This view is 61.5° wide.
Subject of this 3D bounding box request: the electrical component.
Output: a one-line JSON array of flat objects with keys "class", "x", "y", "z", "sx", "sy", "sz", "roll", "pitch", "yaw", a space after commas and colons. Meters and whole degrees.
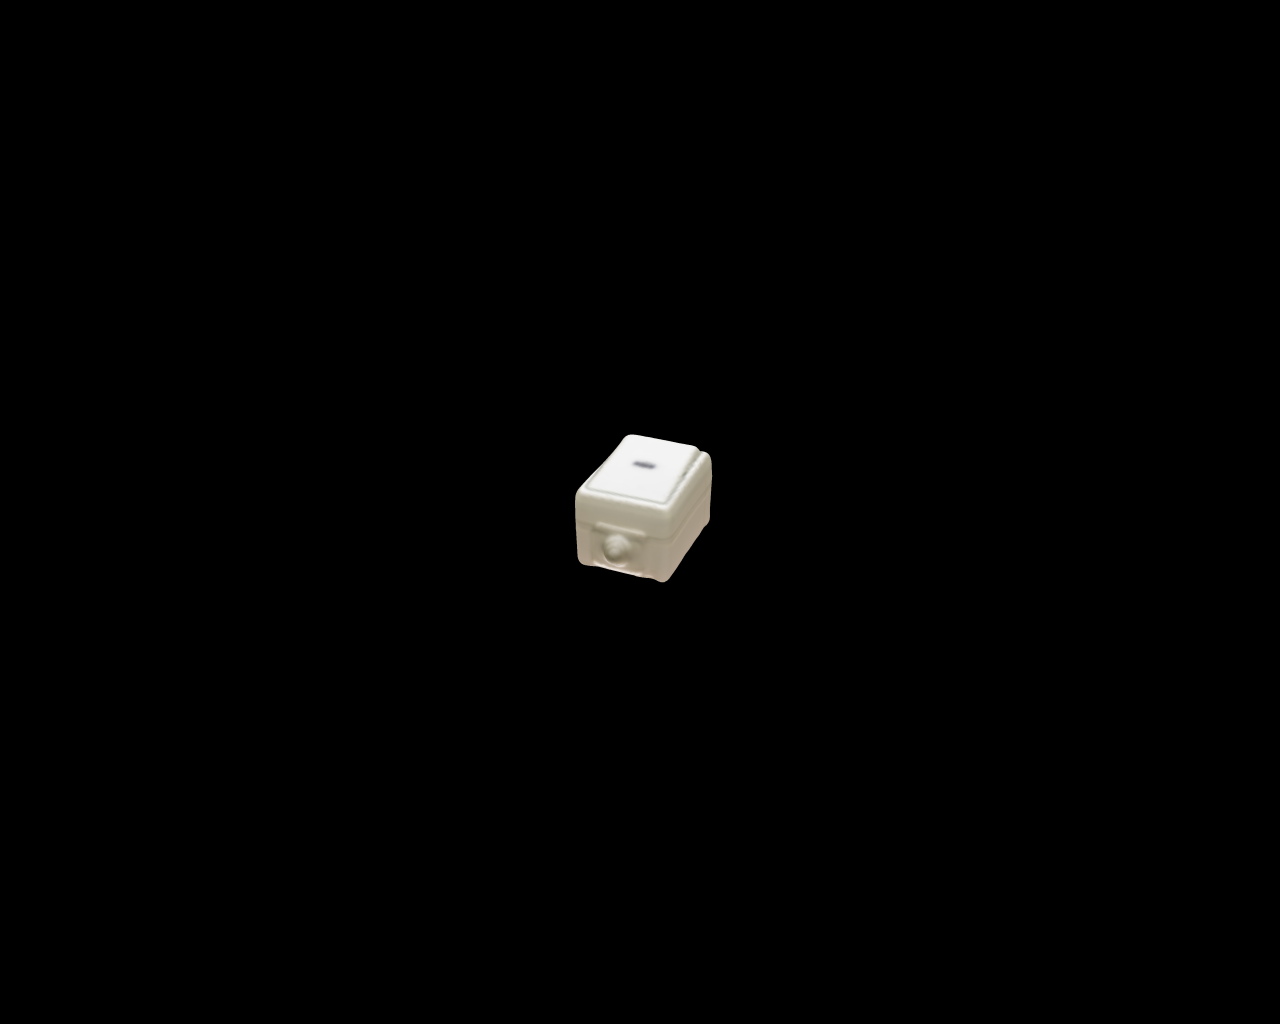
[{"class": "electrical component", "x": 0.001, "y": -0.003, "z": 0.650, "sx": 0.062, "sy": 0.061, "sz": 0.096, "roll": 12, "pitch": 33, "yaw": 19}]
